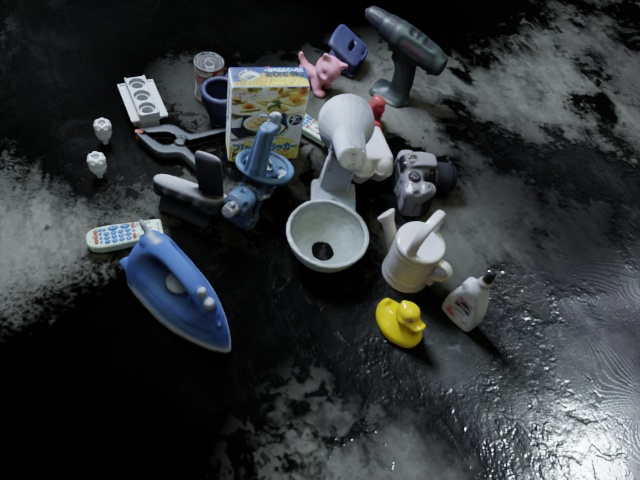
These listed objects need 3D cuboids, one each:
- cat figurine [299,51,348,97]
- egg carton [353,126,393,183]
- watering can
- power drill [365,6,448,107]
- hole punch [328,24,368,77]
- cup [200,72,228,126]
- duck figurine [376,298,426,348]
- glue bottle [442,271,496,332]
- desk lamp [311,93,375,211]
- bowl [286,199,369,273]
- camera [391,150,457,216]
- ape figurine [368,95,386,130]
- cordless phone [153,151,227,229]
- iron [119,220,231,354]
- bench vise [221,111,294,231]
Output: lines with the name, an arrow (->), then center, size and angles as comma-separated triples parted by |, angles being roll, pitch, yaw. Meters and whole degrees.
cat figurine -> 0.000, -0.425, 1.421 | 0.127, 0.118, 0.067 | 26, 54, 7
egg carton -> 0.105, -0.199, 1.314 | 0.107, 0.069, 0.150 | -9, 58, -18
watering can -> 0.183, 0.010, 1.106 | 0.172, 0.194, 0.101 | 22, 54, 4
power drill -> 0.192, -0.443, 1.418 | 0.229, 0.208, 0.076 | 28, 54, 8
hole punch -> 0.073, -0.500, 1.506 | 0.101, 0.091, 0.109 | 22, 54, 4
cup -> -0.223, -0.320, 1.313 | 0.091, 0.095, 0.118 | 15, 54, -1
duck figurine -> 0.155, 0.143, 1.073 | 0.078, 0.086, 0.104 | -32, 67, -29
glue bottle -> 0.288, 0.105, 1.074 | 0.078, 0.173, 0.037 | 43, 58, 18
desk lamp -> 0.049, -0.164, 1.187 | 0.118, 0.213, 0.203 | 5, 54, -8
bowl -> 0.011, 0.004, 1.147 | 0.167, 0.075, 0.167 | 6, 54, -8
camera -> 0.240, -0.136, 1.278 | 0.137, 0.101, 0.143 | 2, 55, -10
ape figurine -> 0.132, -0.308, 1.383 | 0.076, 0.092, 0.078 | 29, 55, 10
cordless phone -> -0.250, -0.121, 1.112 | 0.147, 0.185, 0.094 | 17, 54, 1
iron -> -0.239, 0.078, 1.000 | 0.258, 0.141, 0.119 | 42, 58, 17
bench vise -> -0.114, -0.131, 1.126 | 0.121, 0.220, 0.207 | 13, 54, -2
